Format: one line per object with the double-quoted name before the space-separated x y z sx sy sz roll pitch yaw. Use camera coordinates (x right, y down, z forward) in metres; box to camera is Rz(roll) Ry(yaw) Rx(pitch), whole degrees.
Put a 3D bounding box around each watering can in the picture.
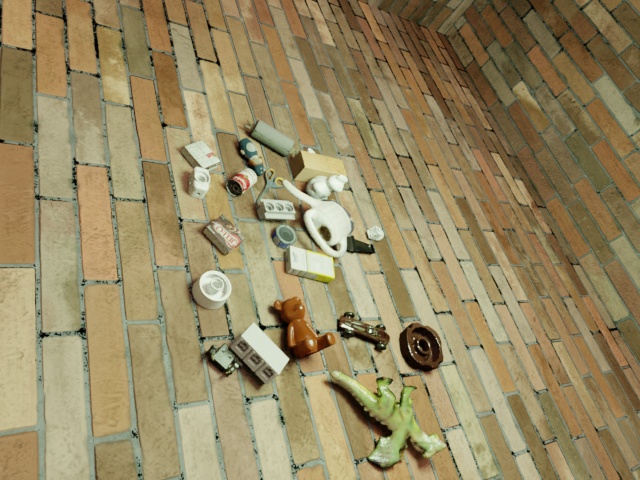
"watering can" 0.006 -0.096 1.907 0.348 0.102 0.227 58 35 2

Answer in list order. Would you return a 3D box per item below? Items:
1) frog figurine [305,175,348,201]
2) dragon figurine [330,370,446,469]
"frog figurine" 0.023 -0.214 2.003 0.139 0.156 0.124 -20 71 -46
"dragon figurine" 0.200 0.561 1.569 0.409 0.120 0.248 18 55 -14
